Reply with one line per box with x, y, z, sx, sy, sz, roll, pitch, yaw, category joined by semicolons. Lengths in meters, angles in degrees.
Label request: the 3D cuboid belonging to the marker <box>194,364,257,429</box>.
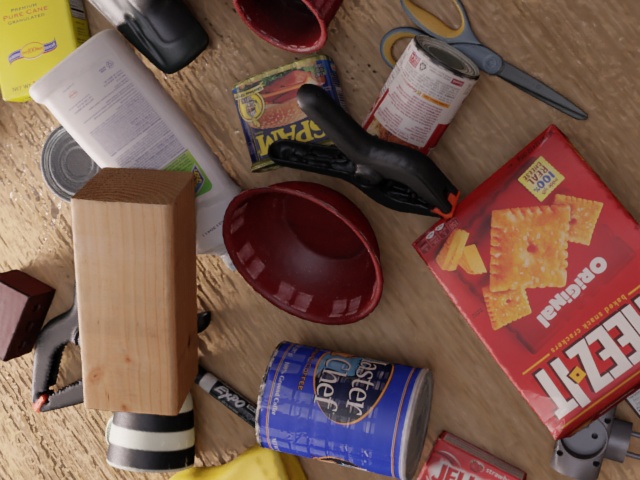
-0.090;0.156;1.052;0.121;0.020;0.020;35;104;11;marker

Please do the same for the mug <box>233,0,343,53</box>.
-0.026;-0.234;0.940;0.117;0.093;0.081;41;64;-27;mug

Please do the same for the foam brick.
-0.317;0.077;1.093;0.051;0.053;0.078;27;103;12;foam brick

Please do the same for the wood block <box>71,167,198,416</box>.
-0.164;0.046;0.973;0.090;0.090;0.206;4;112;6;wood block

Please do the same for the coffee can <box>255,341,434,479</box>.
0.024;0.155;0.975;0.140;0.102;0.103;10;98;15;coffee can

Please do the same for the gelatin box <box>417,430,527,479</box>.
0.136;0.230;0.988;0.089;0.030;0.073;26;102;12;gelatin box

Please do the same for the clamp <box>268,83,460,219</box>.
0.035;-0.064;0.914;0.171;0.120;0.039;32;69;-12;clamp

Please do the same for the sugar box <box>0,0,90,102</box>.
-0.283;-0.233;1.054;0.093;0.048;0.176;-12;94;15;sugar box

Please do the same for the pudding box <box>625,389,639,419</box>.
0.302;0.113;0.923;0.090;0.039;0.113;-39;82;17;pudding box

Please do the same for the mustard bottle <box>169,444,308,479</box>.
-0.104;0.267;1.047;0.192;0.058;0.096;-22;98;17;mustard bottle

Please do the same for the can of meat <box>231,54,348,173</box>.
-0.025;-0.116;0.986;0.102;0.057;0.084;-16;89;17;can of meat

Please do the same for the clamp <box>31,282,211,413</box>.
-0.217;0.100;1.075;0.164;0.036;0.210;35;105;7;clamp

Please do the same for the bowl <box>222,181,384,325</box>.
-0.006;0.001;0.971;0.162;0.055;0.162;19;137;18;bowl

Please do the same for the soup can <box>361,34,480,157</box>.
0.086;-0.120;0.936;0.068;0.068;0.102;36;116;10;soup can

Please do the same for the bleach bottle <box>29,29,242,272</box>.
-0.155;-0.071;1.008;0.102;0.068;0.251;-36;99;9;bleach bottle

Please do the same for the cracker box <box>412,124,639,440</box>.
0.204;0.036;0.904;0.164;0.072;0.214;-40;70;16;cracker box

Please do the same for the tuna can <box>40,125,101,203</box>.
-0.234;-0.077;1.063;0.086;0.033;0.086;2;95;16;tuna can

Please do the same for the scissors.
0.135;-0.149;0.956;0.096;0.016;0.202;-45;83;17;scissors
